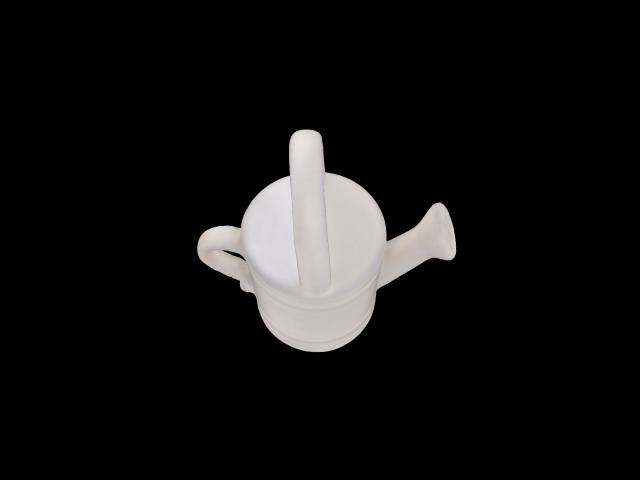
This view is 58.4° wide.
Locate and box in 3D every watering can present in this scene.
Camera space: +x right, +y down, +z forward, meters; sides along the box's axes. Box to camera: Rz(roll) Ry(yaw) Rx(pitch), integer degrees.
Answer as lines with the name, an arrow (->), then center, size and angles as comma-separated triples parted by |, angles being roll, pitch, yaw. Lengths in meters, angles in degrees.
watering can -> 0.004, -0.001, 0.401 | 0.173, 0.194, 0.100 | -20, 64, -10
